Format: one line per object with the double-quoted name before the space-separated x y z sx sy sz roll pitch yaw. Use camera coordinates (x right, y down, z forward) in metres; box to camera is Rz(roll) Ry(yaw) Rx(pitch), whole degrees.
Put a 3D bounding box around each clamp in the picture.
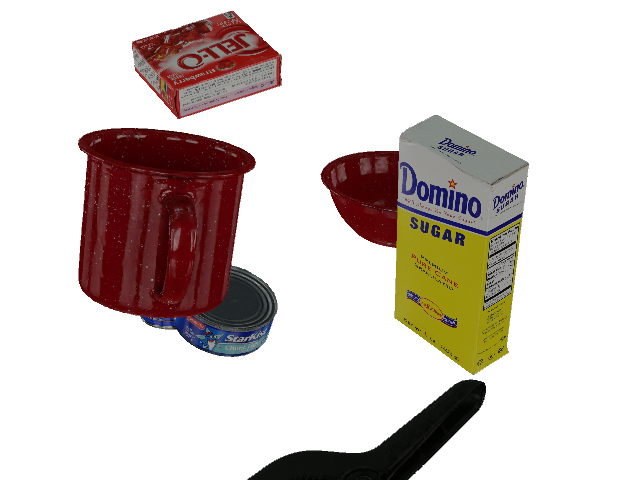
"clamp" 0.030 0.149 0.637 0.210 0.036 0.164 -7 30 -1

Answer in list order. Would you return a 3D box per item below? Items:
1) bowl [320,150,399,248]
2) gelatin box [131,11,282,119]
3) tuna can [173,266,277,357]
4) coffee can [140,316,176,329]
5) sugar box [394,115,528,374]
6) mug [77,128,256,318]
"bowl" 0.080 -0.035 1.038 0.162 0.055 0.162 3 24 -1
"gelatin box" -0.084 -0.131 0.788 0.089 0.030 0.073 -23 48 -23
"tuna can" -0.082 0.059 0.909 0.086 0.034 0.086 13 34 -9
"coffee can" -0.166 0.015 1.210 0.103 0.140 0.103 -5 26 2
"sugar box" 0.100 0.005 0.791 0.048 0.176 0.093 -29 44 -29
"mug" -0.082 -0.006 0.561 0.093 0.081 0.117 2 18 -21
